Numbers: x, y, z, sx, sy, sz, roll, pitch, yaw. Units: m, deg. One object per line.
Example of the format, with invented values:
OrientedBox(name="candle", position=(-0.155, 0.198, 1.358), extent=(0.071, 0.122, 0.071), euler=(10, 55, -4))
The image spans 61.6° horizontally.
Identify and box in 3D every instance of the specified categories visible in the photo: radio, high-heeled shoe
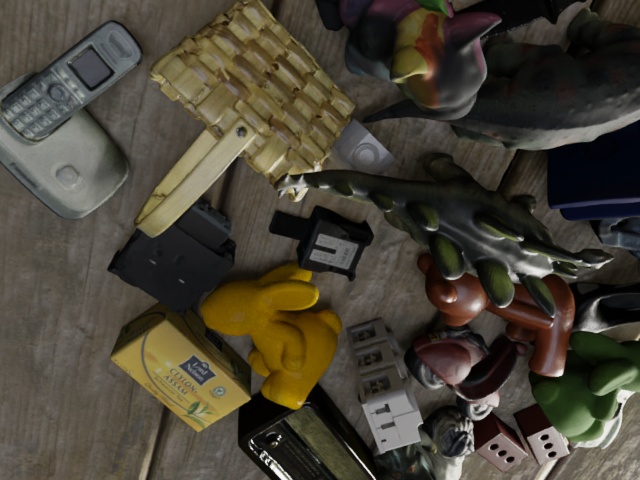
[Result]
OrientedBox(name="radio", position=(-0.017, 0.312, 0.807), extent=(0.131, 0.073, 0.229), euler=(-29, 116, 8))
OrientedBox(name="high-heeled shoe", position=(0.410, 0.102, 0.707), extent=(0.249, 0.145, 0.086), euler=(-38, 113, 11))

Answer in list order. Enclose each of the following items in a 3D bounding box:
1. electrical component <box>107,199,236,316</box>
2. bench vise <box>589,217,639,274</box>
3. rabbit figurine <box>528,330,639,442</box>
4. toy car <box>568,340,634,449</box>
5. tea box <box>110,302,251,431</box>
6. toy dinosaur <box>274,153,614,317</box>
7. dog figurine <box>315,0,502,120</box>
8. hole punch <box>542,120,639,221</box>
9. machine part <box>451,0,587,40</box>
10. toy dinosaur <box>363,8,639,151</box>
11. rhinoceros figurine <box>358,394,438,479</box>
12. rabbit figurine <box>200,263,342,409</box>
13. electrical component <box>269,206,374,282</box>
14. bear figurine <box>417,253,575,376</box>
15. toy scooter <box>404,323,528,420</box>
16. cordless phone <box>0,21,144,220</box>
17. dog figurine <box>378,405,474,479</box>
OrientedBox(name="electrical component", position=(-0.170, 0.012, 0.649), extent=(0.115, 0.058, 0.134), euler=(36, 109, -23))
OrientedBox(name="bench vise", position=(0.455, -0.060, 0.634), extent=(0.241, 0.129, 0.223), euler=(-4, 98, 16))
OrientedBox(name="rabbit figurine", position=(0.378, 0.179, 0.731), extent=(0.170, 0.121, 0.159), euler=(-31, 134, 20))
OrientedBox(name="toy car", position=(0.439, 0.241, 0.830), extent=(0.073, 0.056, 0.201), euler=(4, 117, -8))
OrientedBox(name="tea box", position=(-0.180, 0.166, 0.719), extent=(0.098, 0.068, 0.169), euler=(-35, 114, 12))
OrientedBox(name="toy dinosaur", position=(0.157, -0.016, 0.576), extent=(0.471, 0.199, 0.105), euler=(12, 112, -22))
OrientedBox(name="dog figurine", position=(0.070, -0.204, 0.477), extent=(0.108, 0.219, 0.191), euler=(-29, 117, 4))
OrientedBox(name="hole punch", position=(0.312, -0.082, 0.593), extent=(0.142, 0.092, 0.115), euler=(-5, 85, 36))
OrientedBox(name="machine part", position=(0.199, -0.244, 0.556), extent=(0.139, 0.084, 0.039), euler=(-20, 147, 14))
OrientedBox(name="toy dinosaur", position=(0.256, -0.152, 0.538), extent=(0.405, 0.192, 0.131), euler=(-22, 115, 4))
OrientedBox(name="rhinoceros figurine", position=(0.117, 0.287, 0.750), extent=(0.073, 0.190, 0.112), euler=(-28, 143, 8))
OrientedBox(name="rabbit figurine", position=(-0.062, 0.106, 0.674), extent=(0.173, 0.122, 0.162), euler=(35, 103, -20))
OrientedBox(name="electrical component", position=(-0.001, -0.002, 0.666), extent=(0.119, 0.048, 0.074), euler=(19, 112, -17))
OrientedBox(name="bear figurine", position=(0.218, 0.089, 0.693), extent=(0.196, 0.120, 0.131), euler=(4, 113, -7))
OrientedBox(name="toy scooter", position=(0.216, 0.171, 0.762), extent=(0.183, 0.075, 0.135), euler=(39, 104, -24))
OrientedBox(name="cordless phone", position=(-0.239, -0.124, 0.561), extent=(0.184, 0.089, 0.146), euler=(-35, 115, 7))
OrientedBox(name="dog figurine", position=(0.150, 0.347, 0.842), extent=(0.172, 0.121, 0.190), euler=(-4, 103, -8))
